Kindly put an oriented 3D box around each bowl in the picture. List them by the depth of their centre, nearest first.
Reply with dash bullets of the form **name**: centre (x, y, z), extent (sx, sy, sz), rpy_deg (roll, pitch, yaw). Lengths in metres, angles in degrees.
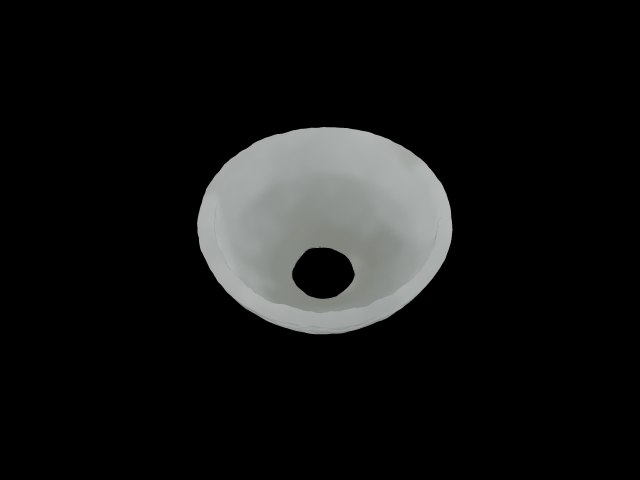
- **bowl**: centre (0.004, 0.001, 0.400), extent (0.167, 0.075, 0.167), rpy_deg (0, 52, 0)
